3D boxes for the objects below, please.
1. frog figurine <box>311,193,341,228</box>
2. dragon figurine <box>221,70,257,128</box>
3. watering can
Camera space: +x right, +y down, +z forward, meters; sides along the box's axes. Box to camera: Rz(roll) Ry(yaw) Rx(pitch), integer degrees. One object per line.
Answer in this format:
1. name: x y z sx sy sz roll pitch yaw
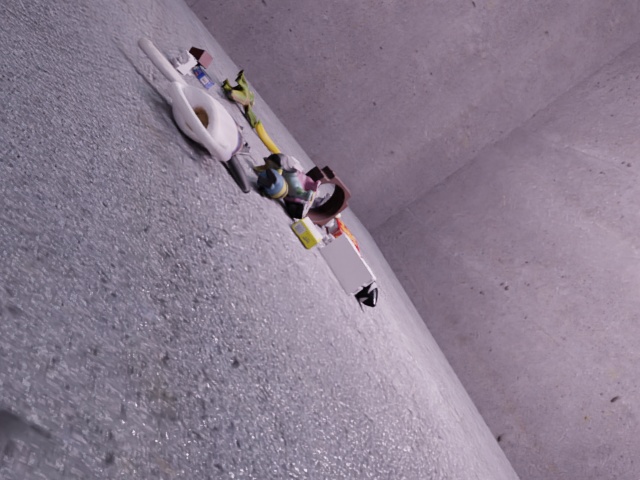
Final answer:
1. frog figurine: 0.007 -0.110 2.189 0.137 0.125 0.157 46 -28 -2
2. dragon figurine: -0.329 -0.601 2.263 0.238 0.121 0.419 59 13 -31
3. watering can: -0.298 -0.320 1.230 0.351 0.103 0.223 57 7 14
